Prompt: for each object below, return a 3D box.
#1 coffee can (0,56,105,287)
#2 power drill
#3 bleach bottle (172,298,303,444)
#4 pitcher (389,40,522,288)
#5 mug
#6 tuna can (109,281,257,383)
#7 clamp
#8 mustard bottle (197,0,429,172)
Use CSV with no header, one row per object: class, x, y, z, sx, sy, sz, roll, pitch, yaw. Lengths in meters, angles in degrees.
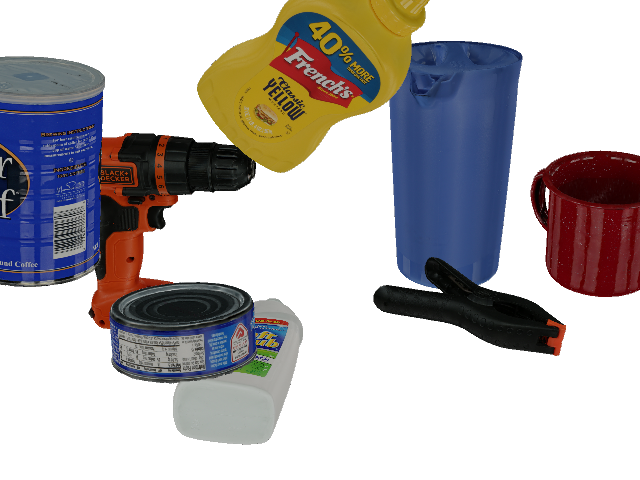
coffee can,-0.208,-0.051,0.765,0.103,0.140,0.103,5,23,-2
power drill,-0.147,-0.008,0.966,0.184,0.188,0.057,4,27,9
bleach bottle,-0.076,0.121,1.115,0.102,0.068,0.250,6,20,4
pitcher,0.139,-0.082,1.104,0.149,0.243,0.145,-8,24,-15
mug,0.204,-0.016,0.806,0.093,0.081,0.117,-24,35,-31
tuna can,-0.080,0.052,0.626,0.086,0.034,0.086,-2,15,0
clamp,0.146,0.059,0.992,0.172,0.039,0.120,19,30,17
mustard bottle,0.005,-0.126,0.738,0.192,0.096,0.058,-31,19,39
